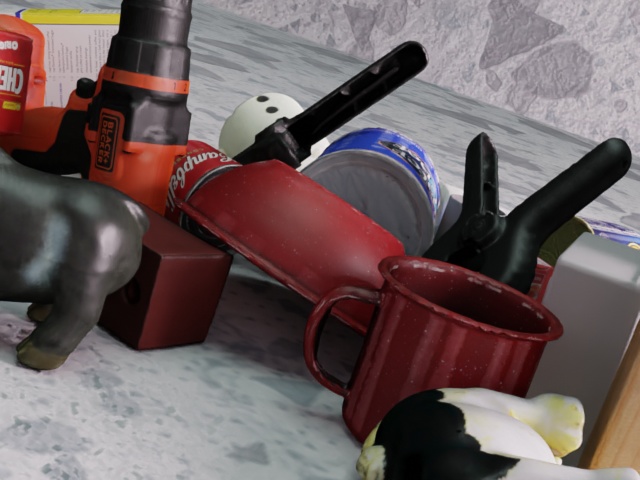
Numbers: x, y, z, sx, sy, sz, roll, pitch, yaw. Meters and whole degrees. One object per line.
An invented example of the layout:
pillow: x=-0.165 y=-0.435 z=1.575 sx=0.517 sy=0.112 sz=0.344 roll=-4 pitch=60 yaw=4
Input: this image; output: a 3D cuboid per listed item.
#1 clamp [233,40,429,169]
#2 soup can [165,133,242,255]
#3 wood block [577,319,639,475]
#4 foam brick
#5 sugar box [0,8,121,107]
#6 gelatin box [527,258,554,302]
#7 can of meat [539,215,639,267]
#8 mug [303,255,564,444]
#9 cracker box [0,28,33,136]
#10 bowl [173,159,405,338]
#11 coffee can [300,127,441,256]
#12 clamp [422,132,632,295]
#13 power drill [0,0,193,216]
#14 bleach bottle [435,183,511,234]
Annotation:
clamp: x=-0.018 y=-0.077 z=0.796 sx=0.164 sy=0.036 sz=0.210 roll=-38 pitch=8 yaw=-30
soup can: x=-0.092 y=-0.037 z=0.727 sx=0.068 sy=0.068 sz=0.102 roll=5 pitch=20 yaw=-43
wood block: x=0.186 y=0.050 z=0.468 sx=0.090 sy=0.206 sz=0.090 roll=22 pitch=15 yaw=14
foam brick: x=-0.095 y=0.017 z=0.558 sx=0.078 sy=0.053 sz=0.051 roll=27 pitch=16 yaw=34
sugar box: x=-0.193 y=-0.125 z=0.794 sx=0.176 sy=0.093 sz=0.048 roll=1 pitch=17 yaw=-3
gelatin box: x=0.109 y=0.034 z=0.704 sx=0.030 sy=0.073 sz=0.089 roll=11 pitch=16 yaw=-25
can of meat: x=0.175 y=0.032 z=0.737 sx=0.083 sy=0.102 sz=0.058 roll=7 pitch=17 yaw=-44
mug: x=0.048 y=0.059 z=0.517 sx=0.117 sy=0.081 sz=0.093 roll=16 pitch=15 yaw=-9
cracker box: x=-0.311 y=-0.112 z=0.643 sx=0.214 sy=0.072 sz=0.164 roll=10 pitch=5 yaw=23
bowl: x=-0.004 y=0.001 z=0.618 sx=0.162 sy=0.055 sz=0.162 roll=34 pitch=0 yaw=0
coffee can: x=0.032 y=-0.022 z=0.757 sx=0.103 sy=0.103 sz=0.140 roll=19 pitch=14 yaw=4
clamp: x=0.114 y=-0.002 z=0.643 sx=0.120 sy=0.171 sz=0.039 roll=-6 pitch=-40 yaw=49
power drill: x=-0.158 y=-0.099 z=0.689 sx=0.188 sy=0.184 sz=0.057 roll=18 pitch=11 yaw=40
bleach bottle: x=0.204 y=0.028 z=0.870 sx=0.250 sy=0.068 sz=0.102 roll=19 pitch=15 yaw=-5
